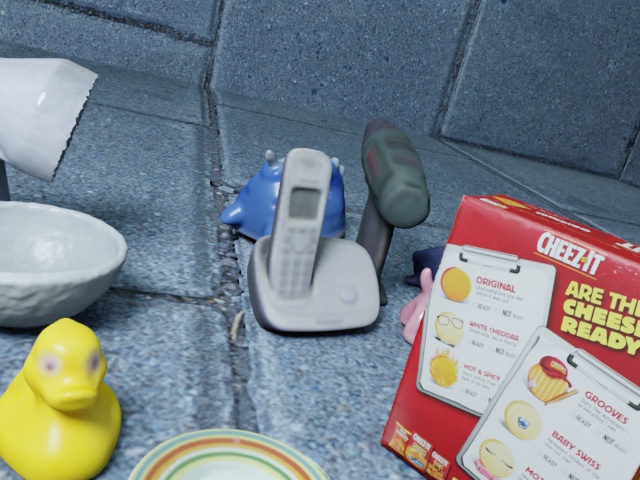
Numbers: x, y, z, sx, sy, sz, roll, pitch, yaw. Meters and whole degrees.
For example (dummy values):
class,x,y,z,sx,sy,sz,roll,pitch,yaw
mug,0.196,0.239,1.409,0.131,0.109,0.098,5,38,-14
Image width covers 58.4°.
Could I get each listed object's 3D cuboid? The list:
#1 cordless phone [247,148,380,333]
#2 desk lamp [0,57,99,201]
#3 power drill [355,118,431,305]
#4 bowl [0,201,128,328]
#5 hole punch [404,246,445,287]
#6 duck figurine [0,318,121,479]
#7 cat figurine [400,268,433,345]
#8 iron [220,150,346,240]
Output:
class,x,y,z,sx,sy,sz,roll,pitch,yaw
cordless phone,0.005,0.002,0.597,0.148,0.185,0.093,2,23,-33
desk lamp,-0.333,-0.089,0.558,0.204,0.213,0.117,8,20,-19
power drill,0.069,-0.036,0.715,0.076,0.208,0.229,10,19,-12
bowl,-0.258,0.028,0.497,0.167,0.075,0.167,13,19,-4
hole punch,0.186,0.032,0.794,0.109,0.091,0.100,-4,27,-44
duck figurine,-0.166,0.091,0.370,0.078,0.086,0.104,2,23,-33
cat figurine,0.165,0.065,0.643,0.128,0.118,0.067,12,19,-8
iron,-0.019,-0.066,0.839,0.118,0.141,0.259,25,21,27
